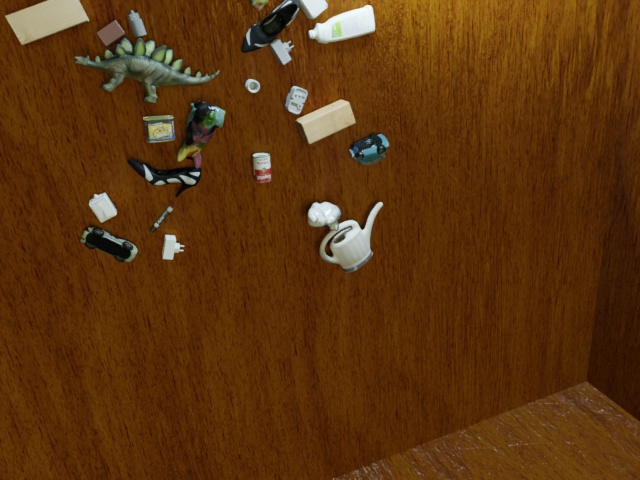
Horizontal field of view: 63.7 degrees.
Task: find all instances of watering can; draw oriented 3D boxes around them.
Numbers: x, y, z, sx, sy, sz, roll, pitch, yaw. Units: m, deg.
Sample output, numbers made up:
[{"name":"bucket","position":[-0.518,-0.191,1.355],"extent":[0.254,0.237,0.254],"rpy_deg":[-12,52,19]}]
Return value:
[{"name":"watering can","position":[0.163,0.001,2.230],"extent":[0.349,0.105,0.220],"rpy_deg":[-33,119,-7]}]

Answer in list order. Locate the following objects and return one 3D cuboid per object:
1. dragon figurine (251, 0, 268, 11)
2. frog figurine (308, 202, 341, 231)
[{"name":"dragon figurine","position":[-0.260,-0.980,1.723],"extent":[0.245,0.123,0.403],"rpy_deg":[-25,120,-30]},{"name":"frog figurine","position":[0.006,-0.106,2.099],"extent":[0.122,0.140,0.158],"rpy_deg":[-51,142,9]}]
